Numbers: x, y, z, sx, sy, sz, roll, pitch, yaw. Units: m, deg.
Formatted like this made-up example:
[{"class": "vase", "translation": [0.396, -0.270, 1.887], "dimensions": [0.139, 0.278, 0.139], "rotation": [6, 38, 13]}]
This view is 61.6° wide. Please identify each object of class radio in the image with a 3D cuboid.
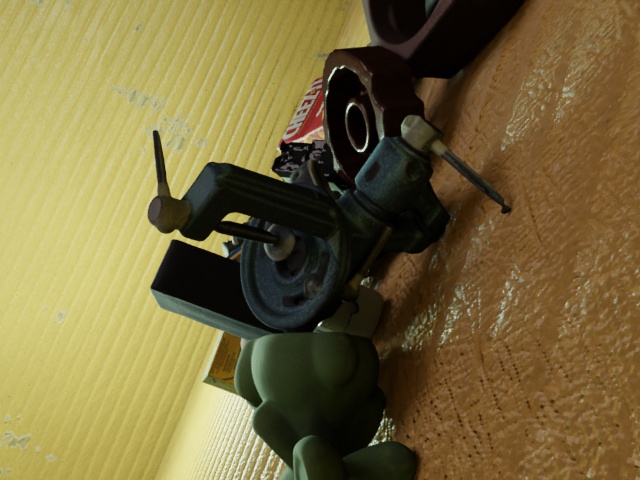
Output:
[{"class": "radio", "translation": [-0.100, 0.085, 0.711], "dimensions": [0.131, 0.230, 0.073], "rotation": [126, 166, -68]}]

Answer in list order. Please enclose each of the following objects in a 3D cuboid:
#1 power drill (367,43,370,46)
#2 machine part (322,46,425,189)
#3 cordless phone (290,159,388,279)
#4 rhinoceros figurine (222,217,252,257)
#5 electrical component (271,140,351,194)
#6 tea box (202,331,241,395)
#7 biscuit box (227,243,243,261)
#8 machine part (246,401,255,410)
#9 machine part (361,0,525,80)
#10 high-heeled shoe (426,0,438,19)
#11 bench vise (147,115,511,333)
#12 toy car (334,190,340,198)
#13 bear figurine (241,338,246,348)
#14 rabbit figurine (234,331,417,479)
[{"class": "power drill", "translation": [0.074, -0.294, 1.104], "dimensions": [0.207, 0.086, 0.232], "rotation": [-62, 11, -20]}, {"class": "machine part", "translation": [0.058, -0.134, 0.619], "dimensions": [0.179, 0.056, 0.179], "rotation": [164, 90, -72]}, {"class": "cordless phone", "translation": [0.035, -0.038, 0.580], "dimensions": [0.184, 0.089, 0.146], "rotation": [-39, 70, 52]}, {"class": "rhinoceros figurine", "translation": [-0.110, -0.005, 1.121], "dimensions": [0.190, 0.112, 0.073], "rotation": [-27, -4, -22]}, {"class": "electrical component", "translation": [0.016, -0.092, 0.770], "dimensions": [0.114, 0.134, 0.058], "rotation": [36, -111, -56]}, {"class": "tea box", "translation": [-0.164, 0.221, 1.099], "dimensions": [0.068, 0.098, 0.169], "rotation": [-51, 17, 56]}, {"class": "biscuit box", "translation": [-0.104, 0.016, 1.022], "dimensions": [0.059, 0.062, 0.203], "rotation": [10, 46, 41]}, {"class": "machine part", "translation": [-0.037, 0.164, 0.637], "dimensions": [0.243, 0.079, 0.079], "rotation": [131, 160, -61]}, {"class": "machine part", "translation": [0.129, -0.295, 0.582], "dimensions": [0.201, 0.087, 0.201], "rotation": [137, 129, -58]}, {"class": "high-heeled shoe", "translation": [0.188, -0.384, 0.736], "dimensions": [0.248, 0.086, 0.145], "rotation": [-62, -6, -16]}, {"class": "bench vise", "translation": [-0.008, -0.015, 0.414], "dimensions": [0.223, 0.240, 0.129], "rotation": [-45, 52, 28]}, {"class": "toy car", "translation": [-0.002, -0.002, 0.742], "dimensions": [0.161, 0.103, 0.109], "rotation": [101, -176, -59]}, {"class": "bear figurine", "translation": [-0.104, 0.124, 0.935], "dimensions": [0.195, 0.132, 0.120], "rotation": [-54, 11, 29]}, {"class": "rabbit figurine", "translation": [0.007, 0.160, 0.414], "dimensions": [0.159, 0.121, 0.170], "rotation": [152, 122, -63]}]
